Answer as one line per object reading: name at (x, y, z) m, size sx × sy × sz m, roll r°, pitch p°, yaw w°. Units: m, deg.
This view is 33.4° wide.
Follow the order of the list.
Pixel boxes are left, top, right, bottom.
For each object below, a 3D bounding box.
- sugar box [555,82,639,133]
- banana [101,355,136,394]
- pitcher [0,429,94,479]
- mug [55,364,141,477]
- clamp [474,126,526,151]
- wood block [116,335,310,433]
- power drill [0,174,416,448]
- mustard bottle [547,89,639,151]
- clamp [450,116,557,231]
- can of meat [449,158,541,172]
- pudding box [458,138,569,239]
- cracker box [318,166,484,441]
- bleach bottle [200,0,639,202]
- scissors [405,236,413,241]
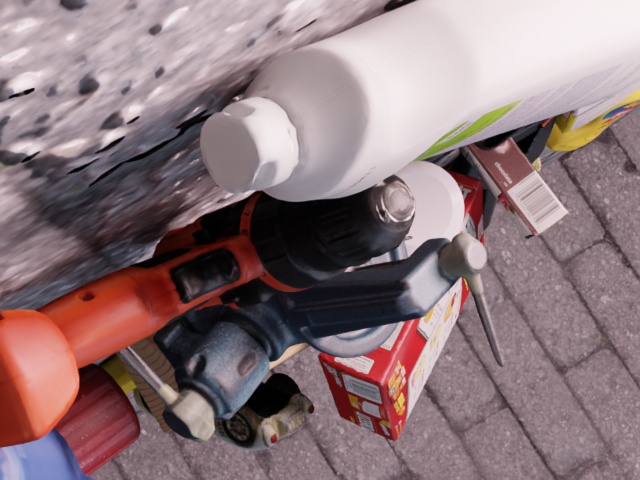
sugar box at (0.257, -0.148, 0.973) m, size 0.093 × 0.048 × 0.176 m, roll -32°, pitch 171°, yaw 6°
banana at (-0.199, 0.134, 1.012) m, size 0.198 × 0.037 × 0.069 m, roll -33°, pitch 176°, yaw 33°
pitcher at (-0.228, 0.158, 0.642) m, size 0.149 × 0.145 × 0.243 m, roll -43°, pitch 175°, yaw -15°
mug at (-0.216, 0.161, 0.932) m, size 0.081 × 0.093 × 0.117 m, roll -34°, pitch -168°, yaw -30°
clamp at (0.198, -0.132, 0.802) m, size 0.171 × 0.039 × 0.120 m, roll -36°, pitch -178°, yaw -19°
wood block at (-0.067, 0.077, 0.950) m, size 0.090 × 0.091 × 0.205 m, roll -36°, pitch 173°, yaw 39°
power drill at (-0.069, 0.026, 0.471) m, size 0.187 × 0.057 × 0.185 m, roll -25°, pitch -177°, yaw -38°
mustard bottle at (0.323, -0.162, 1.156) m, size 0.096 × 0.058 × 0.192 m, roll -26°, pitch 173°, yaw -28°
clamp at (0.152, -0.066, 1.058) m, size 0.164 × 0.036 × 0.210 m, roll -8°, pitch 150°, yaw -34°
can of meat at (0.185, -0.074, 1.194) m, size 0.084 × 0.057 × 0.101 m, roll -34°, pitch 175°, yaw 41°
pudding box at (0.168, -0.056, 0.947) m, size 0.039 × 0.113 × 0.090 m, roll -35°, pitch 175°, yaw 5°
cracker box at (0.080, 0.059, 0.989) m, size 0.213 × 0.072 × 0.164 m, roll -62°, pitch 160°, yaw -21°
bleach bottle at (0.059, -0.070, 0.428) m, size 0.250 × 0.068 × 0.103 m, roll -24°, pitch 172°, yaw -42°
scissors at (-0.025, 0.020, 0.818) m, size 0.202 × 0.016 × 0.096 m, roll -21°, pitch 162°, yaw 1°
